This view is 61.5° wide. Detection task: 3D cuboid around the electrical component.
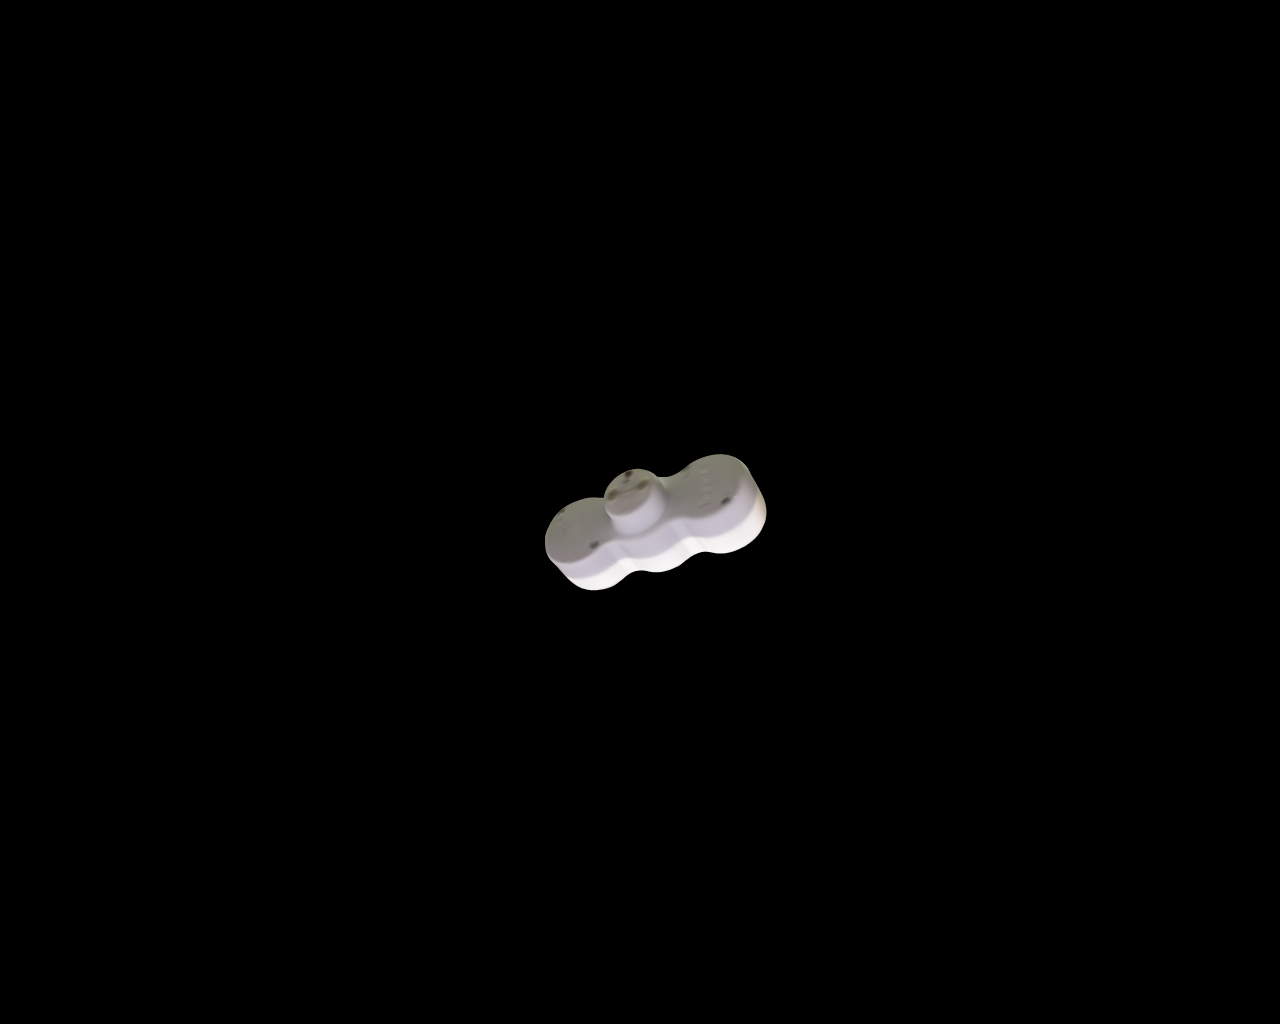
[{"bbox_3d":[0.001,-0.003,0.650,0.138,0.052,0.073,-18,-44,19],"label":"electrical component"}]
